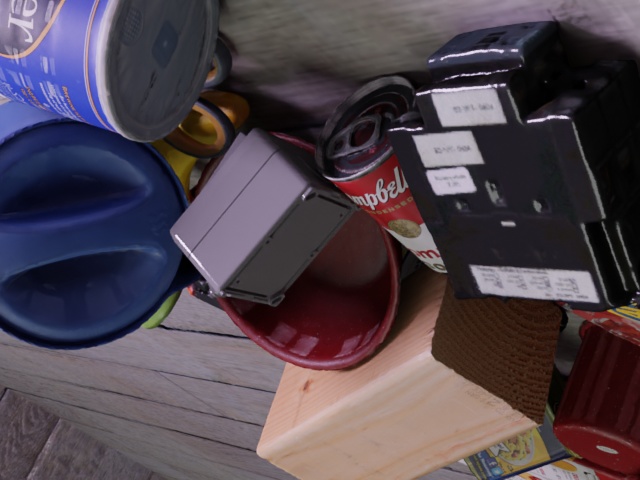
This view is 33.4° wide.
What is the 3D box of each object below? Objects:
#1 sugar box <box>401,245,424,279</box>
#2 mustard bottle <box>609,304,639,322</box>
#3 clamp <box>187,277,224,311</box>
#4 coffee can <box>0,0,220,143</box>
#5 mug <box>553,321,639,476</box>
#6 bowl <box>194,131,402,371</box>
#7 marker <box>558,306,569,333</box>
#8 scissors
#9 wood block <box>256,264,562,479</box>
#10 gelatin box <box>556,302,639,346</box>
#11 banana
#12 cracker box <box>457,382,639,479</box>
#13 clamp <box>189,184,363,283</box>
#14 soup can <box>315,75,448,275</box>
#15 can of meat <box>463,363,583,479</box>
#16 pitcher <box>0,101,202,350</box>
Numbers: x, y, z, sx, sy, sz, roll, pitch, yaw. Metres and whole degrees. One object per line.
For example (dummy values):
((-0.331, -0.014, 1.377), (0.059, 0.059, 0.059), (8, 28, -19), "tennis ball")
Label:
((0.064, 0.043, 0.802), (0.093, 0.048, 0.177), (41, 153, -25), "sugar box")
((0.195, 0.015, 0.558), (0.192, 0.058, 0.096), (15, 153, 29), "mustard bottle")
((-0.105, 0.015, 0.929), (0.164, 0.036, 0.210), (44, 165, -7), "clamp")
((-0.139, -0.119, 0.562), (0.140, 0.102, 0.103), (18, 159, 20), "coffee can")
((0.222, 0.118, 0.745), (0.117, 0.081, 0.093), (31, 159, -13), "mug")
((-0.005, 0.001, 0.690), (0.162, 0.055, 0.162), (17, 121, 31), "bowl")
((0.137, 0.059, 0.793), (0.020, 0.020, 0.121), (36, 158, -26), "marker")
((-0.129, -0.091, 0.680), (0.202, 0.016, 0.096), (-2, 122, 38), "scissors")
((0.054, 0.097, 0.716), (0.090, 0.090, 0.206), (33, 141, -16), "wood block")
((0.199, 0.038, 0.651), (0.089, 0.030, 0.073), (27, 160, -2), "gelatin box")
((-0.093, -0.051, 0.742), (0.069, 0.037, 0.198), (28, 146, 3), "banana")
((0.175, 0.163, 0.930), (0.214, 0.072, 0.164), (18, 160, 18), "cracker box")
((-0.027, 0.016, 0.792), (0.172, 0.039, 0.120), (35, 139, 24), "clamp")
((0.055, -0.034, 0.592), (0.069, 0.068, 0.102), (1, 149, 49), "soup can")
((0.142, 0.128, 0.809), (0.084, 0.057, 0.102), (-27, 96, 26), "can of meat")
((-0.184, -0.031, 0.693), (0.149, 0.145, 0.243), (64, 168, -21), "pitcher")
